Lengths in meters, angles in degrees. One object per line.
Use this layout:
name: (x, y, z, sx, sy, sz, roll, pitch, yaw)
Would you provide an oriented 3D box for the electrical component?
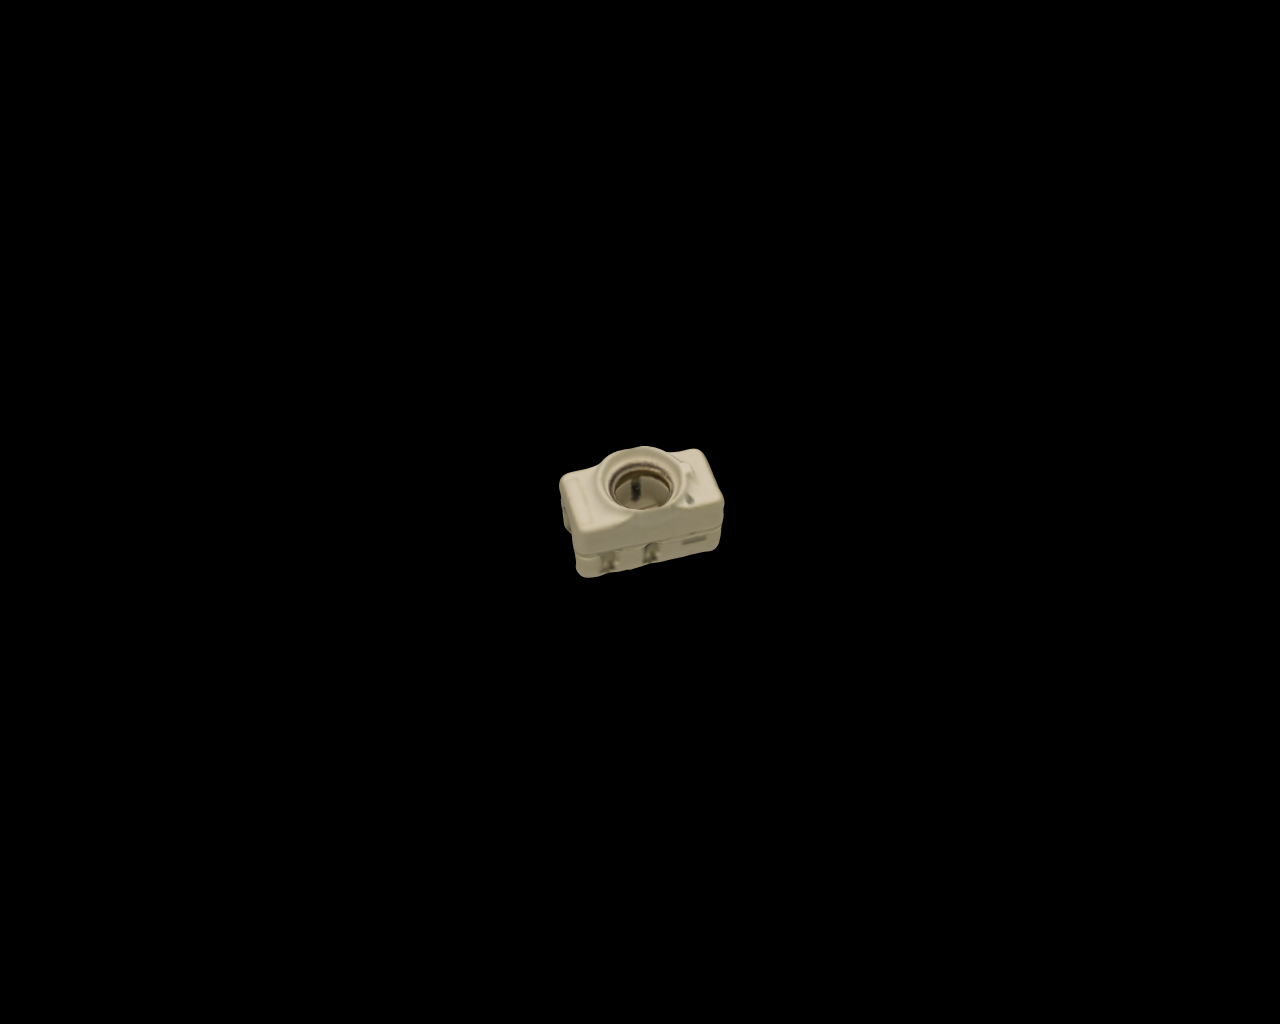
electrical component: (0.001, -0.003, 0.650, 0.089, 0.050, 0.055, -12, -39, -10)
